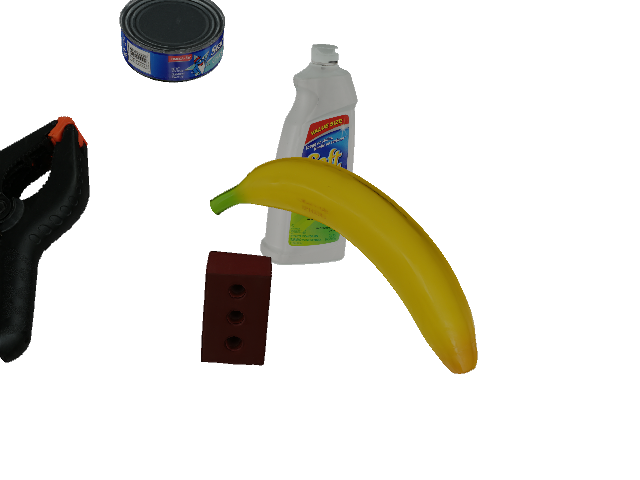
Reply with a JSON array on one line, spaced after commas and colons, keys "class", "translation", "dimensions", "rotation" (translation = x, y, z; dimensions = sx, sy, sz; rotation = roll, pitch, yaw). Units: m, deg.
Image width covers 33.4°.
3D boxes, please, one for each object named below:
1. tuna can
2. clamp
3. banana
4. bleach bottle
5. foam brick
[{"class": "tuna can", "translation": [-0.122, -0.169, 0.882], "dimensions": [0.086, 0.086, 0.034], "rotation": [0, -43, -7]}, {"class": "clamp", "translation": [-0.210, -0.008, 0.680], "dimensions": [0.120, 0.171, 0.039], "rotation": [12, -33, 12]}, {"class": "banana", "translation": [0.027, 0.002, 0.663], "dimensions": [0.198, 0.070, 0.037], "rotation": [34, 21, 14]}, {"class": "bleach bottle", "translation": [-0.011, -0.100, 1.238], "dimensions": [0.102, 0.251, 0.068], "rotation": [-3, 20, -21]}, {"class": "foam brick", "translation": [-0.068, 0.054, 0.862], "dimensions": [0.053, 0.078, 0.051], "rotation": [4, 17, -3]}]
